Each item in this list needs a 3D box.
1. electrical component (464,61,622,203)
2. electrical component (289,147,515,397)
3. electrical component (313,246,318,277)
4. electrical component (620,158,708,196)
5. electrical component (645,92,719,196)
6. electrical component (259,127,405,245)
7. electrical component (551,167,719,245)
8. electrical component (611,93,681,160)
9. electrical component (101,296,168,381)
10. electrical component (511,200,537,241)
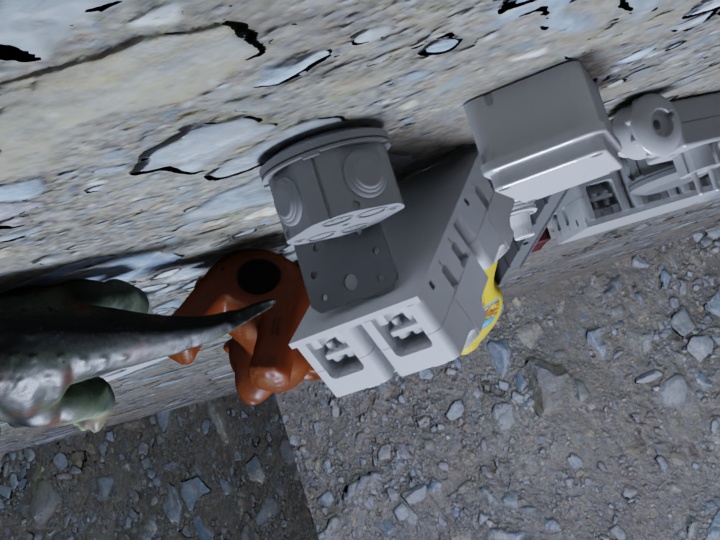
[{"bbox_3d":[0.120,-0.084,0.688,0.078,0.057,0.113,-20,173,18],"label":"electrical component"},{"bbox_3d":[0.038,0.001,0.759,0.105,0.060,0.186,-22,-155,33],"label":"electrical component"},{"bbox_3d":[0.000,0.000,0.950,0.099,0.064,0.099,10,-179,0],"label":"electrical component"},{"bbox_3d":[0.277,-0.102,0.975,0.080,0.051,0.080,-17,173,-2],"label":"electrical component"},{"bbox_3d":[0.274,-0.099,0.881,0.066,0.076,0.047,-14,172,-28],"label":"electrical component"},{"bbox_3d":[-0.016,-0.050,0.641,0.080,0.051,0.080,-17,173,-2],"label":"electrical component"},{"bbox_3d":[0.268,-0.082,1.065,0.150,0.061,0.089,-16,173,-10],"label":"electrical component"},{"bbox_3d":[0.208,-0.104,0.815,0.048,0.048,0.062,-14,179,-28],"label":"electrical component"},{"bbox_3d":[-0.239,0.069,0.985,0.121,0.063,0.079,-22,172,33],"label":"electrical component"},{"bbox_3d":[0.131,-0.057,0.916,0.043,0.062,0.043,-17,173,-2],"label":"electrical component"}]
